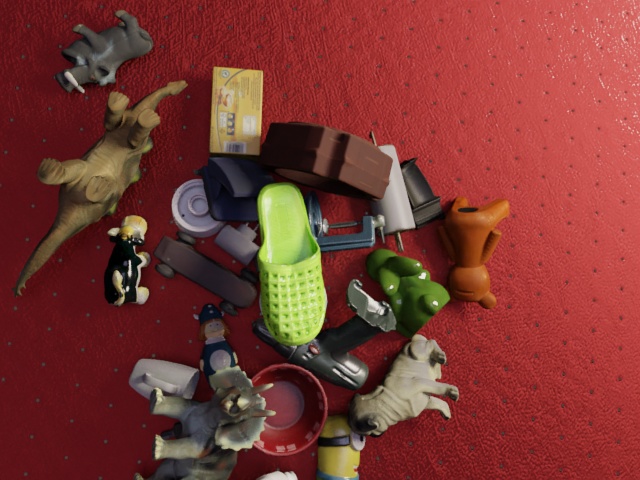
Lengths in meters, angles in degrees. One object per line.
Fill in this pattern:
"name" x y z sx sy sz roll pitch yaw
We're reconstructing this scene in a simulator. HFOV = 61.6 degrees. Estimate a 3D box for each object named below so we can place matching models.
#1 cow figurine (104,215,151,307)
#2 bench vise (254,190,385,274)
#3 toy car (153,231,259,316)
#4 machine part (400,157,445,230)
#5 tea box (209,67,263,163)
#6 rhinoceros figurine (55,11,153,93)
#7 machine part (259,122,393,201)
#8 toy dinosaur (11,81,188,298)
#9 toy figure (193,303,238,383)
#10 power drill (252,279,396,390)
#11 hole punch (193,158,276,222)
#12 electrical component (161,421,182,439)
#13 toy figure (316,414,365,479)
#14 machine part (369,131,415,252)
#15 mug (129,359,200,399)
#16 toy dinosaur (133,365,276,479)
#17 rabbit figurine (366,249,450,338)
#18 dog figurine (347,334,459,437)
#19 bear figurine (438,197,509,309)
"cow figurine" -0.347 0.034 0.954 0.068 0.098 0.167 0 83 -2
"bench vise" 0.000 0.001 0.986 0.241 0.128 0.223 -6 63 10
"toy car" -0.209 0.060 0.993 0.202 0.053 0.089 31 90 -8
"machine part" 0.194 -0.094 1.079 0.084 0.039 0.139 -22 88 -5
"tea box" -0.160 -0.236 1.028 0.098 0.068 0.169 4 81 -8
"rhinoceros figurine" -0.409 -0.346 1.009 0.190 0.073 0.112 -34 100 -12
"machine part" 0.011 -0.139 0.956 0.201 0.202 0.087 17 87 -49
"toy dinosaur" -0.382 -0.094 0.913 0.105 0.198 0.471 39 79 -3
"toy figure" -0.189 0.191 0.981 0.064 0.058 0.154 -4 80 -48
"power drill" 0.016 0.164 0.957 0.232 0.086 0.207 37 115 -10
"hole punch" -0.144 -0.101 0.971 0.142 0.092 0.116 -3 68 -41
"electrical component" -0.237 0.357 0.969 0.094 0.021 0.063 -14 86 -11
"toy figure" 0.030 0.409 0.972 0.089 0.082 0.180 13 84 -9
"machine part" 0.129 -0.095 1.048 0.079 0.079 0.243 -12 86 -10
"mug" -0.279 0.249 0.938 0.107 0.109 0.080 17 82 7
"toy dinosaur" -0.198 0.361 0.897 0.192 0.131 0.404 6 120 -24
"rabbit figurine" 0.146 0.086 1.005 0.121 0.159 0.170 -45 75 -2
"dog figurine" 0.132 0.260 0.982 0.191 0.172 0.121 -7 126 -8
"bear figurine" 0.301 0.026 1.052 0.132 0.120 0.195 -35 122 -50
